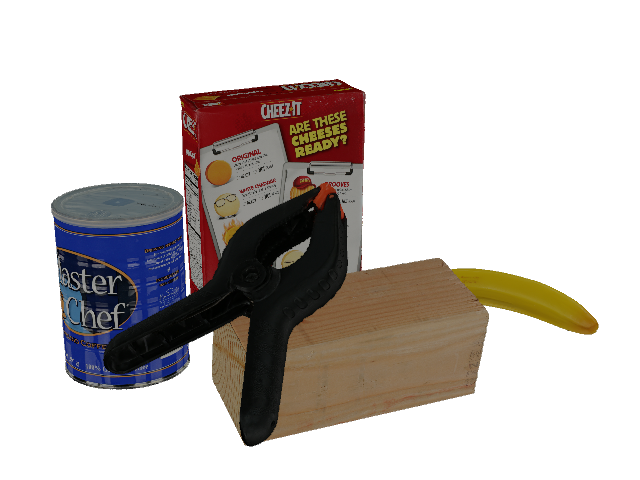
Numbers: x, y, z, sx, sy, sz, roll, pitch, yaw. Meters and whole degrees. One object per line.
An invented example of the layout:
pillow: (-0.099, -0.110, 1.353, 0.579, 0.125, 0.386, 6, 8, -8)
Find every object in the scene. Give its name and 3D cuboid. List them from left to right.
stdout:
coffee can: (-0.159, 0.034, 0.858, 0.103, 0.140, 0.103, 0, 19, 0)
clamp: (-0.032, 0.039, 0.619, 0.120, 0.171, 0.039, 33, -21, 30)
cracker box: (-0.045, -0.037, 1.017, 0.164, 0.214, 0.072, -9, 23, -21)
wood block: (0.022, 0.087, 0.881, 0.205, 0.090, 0.091, -9, 34, -21)
banana: (0.187, 0.061, 1.105, 0.198, 0.037, 0.069, 8, 40, 12)
